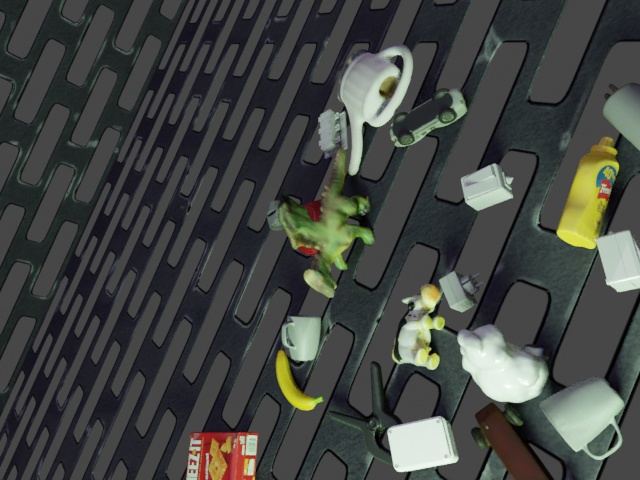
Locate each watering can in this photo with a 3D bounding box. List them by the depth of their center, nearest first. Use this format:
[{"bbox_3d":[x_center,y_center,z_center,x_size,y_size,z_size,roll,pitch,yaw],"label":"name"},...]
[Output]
[{"bbox_3d":[0.118,-0.361,1.361,0.343,0.103,0.228,-60,41,19],"label":"watering can"}]

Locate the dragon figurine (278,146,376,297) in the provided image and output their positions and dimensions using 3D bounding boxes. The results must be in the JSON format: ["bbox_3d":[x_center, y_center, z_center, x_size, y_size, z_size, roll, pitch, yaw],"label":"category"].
[{"bbox_3d":[0.004,-0.061,1.217,0.121,0.242,0.417,-26,64,38],"label":"dragon figurine"}]

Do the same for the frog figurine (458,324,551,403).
[{"bbox_3d":[0.300,0.209,0.867,0.138,0.158,0.123,11,83,47],"label":"frog figurine"}]
